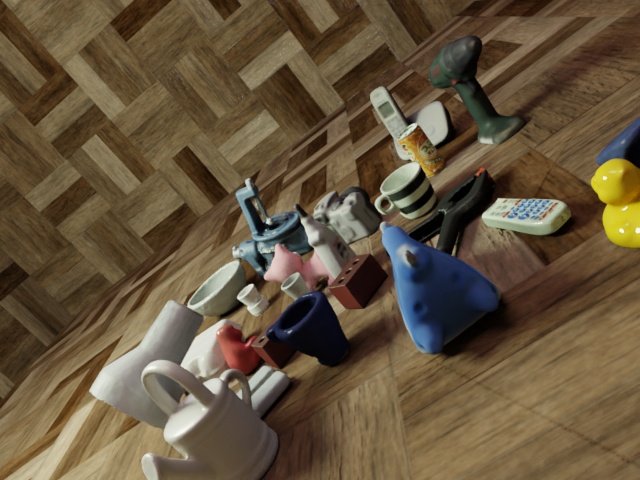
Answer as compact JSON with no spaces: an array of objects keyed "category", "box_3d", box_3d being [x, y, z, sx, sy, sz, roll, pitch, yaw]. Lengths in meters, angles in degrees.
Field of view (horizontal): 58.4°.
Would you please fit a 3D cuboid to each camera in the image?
[{"category":"camera","box_3d":[0.059,-0.066,1.213,0.142,0.101,0.137,-22,24,46]}]

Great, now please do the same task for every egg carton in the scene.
[{"category":"egg carton","box_3d":[-0.202,0.219,1.092,0.107,0.069,0.150,-33,18,21]}]

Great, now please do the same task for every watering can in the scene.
[{"category":"watering can","box_3d":[-0.152,0.231,0.728,0.100,0.194,0.173,-33,18,21]}]

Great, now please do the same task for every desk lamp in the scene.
[{"category":"desk lamp","box_3d":[-0.191,0.207,0.841,0.203,0.214,0.117,-47,18,-21]}]

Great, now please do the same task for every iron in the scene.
[{"category":"iron","box_3d":[0.123,0.034,0.735,0.118,0.141,0.258,-38,16,5]}]

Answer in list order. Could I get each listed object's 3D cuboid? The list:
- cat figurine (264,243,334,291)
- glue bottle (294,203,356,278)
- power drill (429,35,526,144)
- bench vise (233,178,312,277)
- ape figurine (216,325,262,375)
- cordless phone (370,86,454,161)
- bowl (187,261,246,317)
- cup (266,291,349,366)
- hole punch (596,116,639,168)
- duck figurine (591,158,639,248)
[{"category":"cat figurine","box_3d":[-0.038,0.050,1.089,0.127,0.118,0.067,-34,18,21]},{"category":"glue bottle","box_3d":[0.009,0.004,1.008,0.037,0.173,0.078,-32,18,24]},{"category":"power drill","box_3d":[0.292,-0.285,1.080,0.075,0.209,0.229,-40,16,-1]},{"category":"bench vise","box_3d":[-0.141,-0.024,1.329,0.207,0.220,0.121,-37,17,11]},{"category":"ape figurine","box_3d":[-0.145,0.187,1.011,0.076,0.092,0.077,-49,19,-28]},{"category":"cordless phone","box_3d":[0.208,-0.287,1.314,0.147,0.185,0.094,-27,21,36]},{"category":"bowl","box_3d":[-0.236,0.131,1.389,0.167,0.075,0.167,-36,17,13]},{"category":"cup","box_3d":[-0.014,0.142,0.836,0.117,0.095,0.092,-31,19,28]},{"category":"hole punch","box_3d":[0.378,-0.117,0.661,0.108,0.091,0.101,-40,16,1]},{"category":"duck figurine","box_3d":[0.324,-0.045,0.596,0.077,0.086,0.104,-39,16,3]}]
